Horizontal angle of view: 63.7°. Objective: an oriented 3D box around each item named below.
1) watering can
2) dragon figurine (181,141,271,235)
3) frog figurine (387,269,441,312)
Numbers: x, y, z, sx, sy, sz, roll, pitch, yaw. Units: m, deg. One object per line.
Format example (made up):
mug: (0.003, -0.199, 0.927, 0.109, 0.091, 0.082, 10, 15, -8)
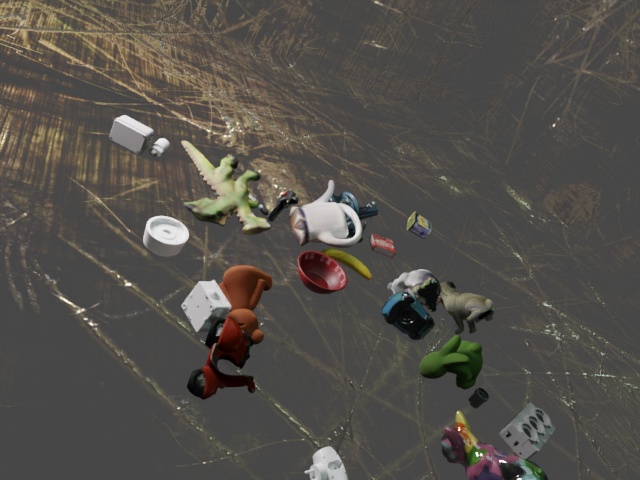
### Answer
watering can: (0.005, -0.086, 1.700, 0.225, 0.101, 0.355, -6, 40, -16)
dragon figurine: (-0.317, -0.148, 1.575, 0.411, 0.119, 0.248, 32, 38, 4)
frog figurine: (0.298, 0.148, 1.633, 0.136, 0.123, 0.160, 25, -5, -28)
